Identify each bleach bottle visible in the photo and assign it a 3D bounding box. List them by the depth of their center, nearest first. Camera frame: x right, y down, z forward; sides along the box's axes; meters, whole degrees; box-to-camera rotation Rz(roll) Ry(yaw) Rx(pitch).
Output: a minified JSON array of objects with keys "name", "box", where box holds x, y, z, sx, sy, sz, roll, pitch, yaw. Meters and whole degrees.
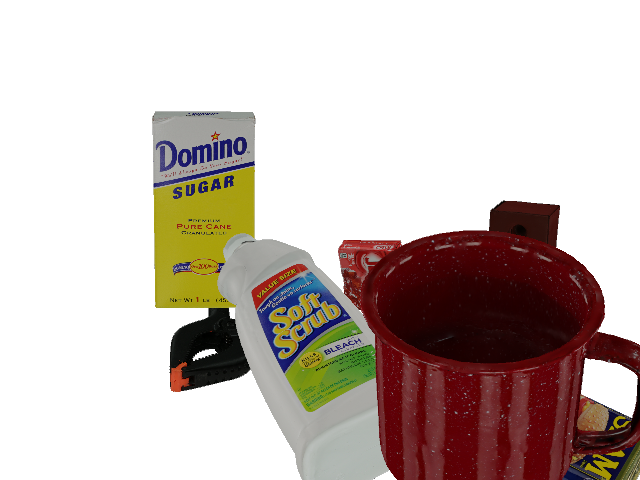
[{"name":"bleach bottle","box":[-0.020,0.073,0.794,0.102,0.068,0.251,-24,40,-15]}]

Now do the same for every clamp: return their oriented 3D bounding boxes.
[{"name":"clamp","box":[-0.087,0.105,1.151,0.165,0.036,0.209,14,29,18]}]

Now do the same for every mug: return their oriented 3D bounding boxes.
[{"name":"mug","box":[0.075,0.056,0.427,0.117,0.081,0.093,7,34,16]}]

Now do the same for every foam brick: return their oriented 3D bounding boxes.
[{"name":"foam brick","box":[0.175,0.008,0.924,0.053,0.078,0.051,6,15,21]}]

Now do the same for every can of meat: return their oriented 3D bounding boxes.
[{"name":"can of meat","box":[0.191,0.161,0.794,0.084,0.057,0.101,24,40,24]}]

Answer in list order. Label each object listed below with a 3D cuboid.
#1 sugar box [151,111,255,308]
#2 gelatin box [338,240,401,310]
[{"name":"sugar box","box":[-0.105,-0.028,0.970,0.093,0.176,0.048,-1,15,-5]},{"name":"gelatin box","box":[0.064,0.043,1.298,0.073,0.089,0.030,2,30,17]}]
